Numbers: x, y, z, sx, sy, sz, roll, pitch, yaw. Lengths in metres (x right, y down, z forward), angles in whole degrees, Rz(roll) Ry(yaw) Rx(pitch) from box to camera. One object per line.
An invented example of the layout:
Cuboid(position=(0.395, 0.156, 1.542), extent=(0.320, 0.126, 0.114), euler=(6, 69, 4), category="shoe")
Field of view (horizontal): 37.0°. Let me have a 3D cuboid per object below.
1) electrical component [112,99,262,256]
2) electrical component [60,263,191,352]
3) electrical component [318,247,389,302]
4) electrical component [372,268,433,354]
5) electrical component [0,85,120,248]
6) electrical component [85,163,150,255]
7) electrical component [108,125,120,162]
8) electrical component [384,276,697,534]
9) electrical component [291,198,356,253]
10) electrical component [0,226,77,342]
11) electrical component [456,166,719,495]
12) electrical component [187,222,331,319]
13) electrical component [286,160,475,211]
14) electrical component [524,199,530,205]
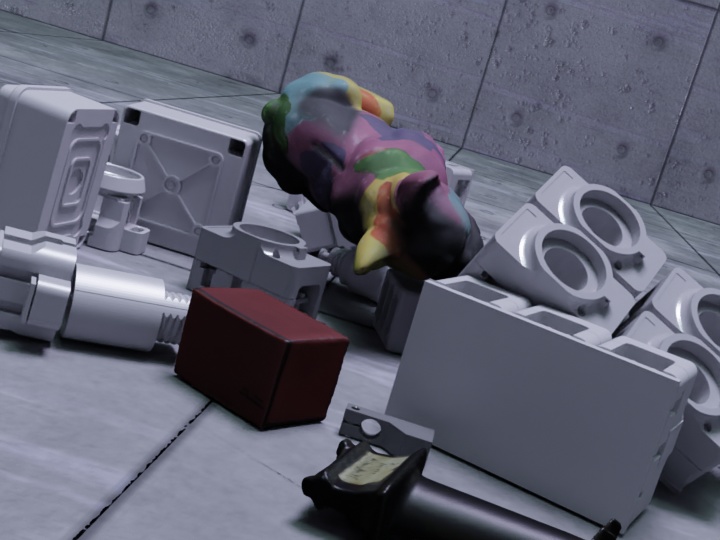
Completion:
Cuboid(position=(-0.149, -0.074, 0.893), extent=(0.109, 0.108, 0.056), euler=(17, 15, 3), category="electrical component")
Cuboid(position=(-0.129, 0.025, 0.625), extent=(0.081, 0.043, 0.043), euler=(12, 13, -21), category="electrical component")
Cuboid(position=(0.000, 0.000, 0.913), extent=(0.078, 0.040, 0.040), euler=(21, 13, 23), category="electrical component")
Cuboid(position=(0.056, 0.037, 0.805), extent=(0.077, 0.047, 0.065), euler=(13, 12, -12), category="electrical component")
Cuboid(position=(-0.227, -0.073, 0.770), extent=(0.057, 0.113, 0.078), euler=(22, 13, 11), category="electrical component")
Cuboid(position=(-0.201, -0.052, 0.842), extent=(0.078, 0.057, 0.058), euler=(17, 12, 3), category="electrical component")
Cuboid(position=(-0.232, -0.112, 1.080), extent=(0.059, 0.053, 0.095), euler=(7, 15, -38), category="electrical component")
Cuboid(position=(0.102, 0.070, 0.611), extent=(0.150, 0.089, 0.062), euler=(22, 14, 25), category="electrical component")
Cuboid(position=(-0.023, -0.050, 1.039), extent=(0.063, 0.078, 0.121), euler=(-12, 9, 8), category="electrical component")
Cuboid(position=(-0.194, 0.004, 0.601), extent=(0.057, 0.058, 0.078), euler=(15, 12, -20), category="electrical component")
Cuboid(position=(0.164, 0.030, 0.671), extent=(0.186, 0.060, 0.105), euler=(43, 47, 6), category="electrical component")
Cuboid(position=(-0.073, 0.000, 0.780), extent=(0.089, 0.055, 0.050), euler=(23, 14, 27), category="electrical component")
Cuboid(position=(0.017, -0.087, 1.172), extent=(0.186, 0.105, 0.060), euler=(22, 14, 27), category="electrical component")
Cuboid(position=(0.194, 0.001, 1.004), extent=(0.109, 0.108, 0.056), euler=(21, 10, 20), category="electrical component")
